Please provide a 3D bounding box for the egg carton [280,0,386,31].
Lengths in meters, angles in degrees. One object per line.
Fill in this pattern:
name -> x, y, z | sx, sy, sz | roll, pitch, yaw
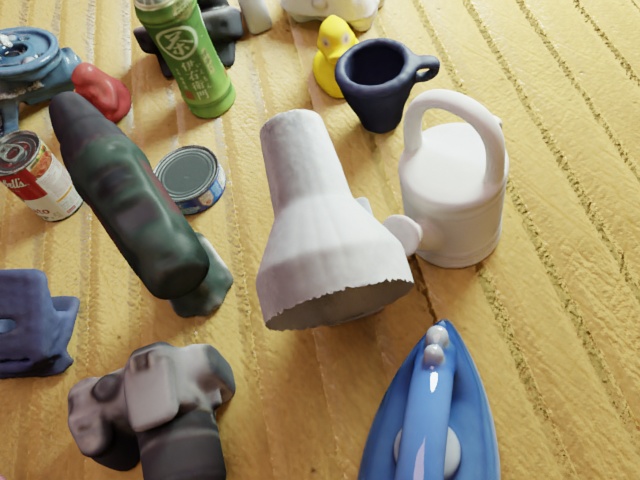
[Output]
egg carton -> 0.021, -0.353, 0.810 | 0.150, 0.069, 0.107 | 16, 64, 21

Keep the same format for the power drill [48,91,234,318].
power drill -> -0.168, -0.016, 0.565 | 0.076, 0.209, 0.229 | -37, 58, -10

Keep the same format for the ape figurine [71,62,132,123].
ape figurine -> -0.303, -0.202, 0.778 | 0.076, 0.092, 0.077 | -41, 59, -13

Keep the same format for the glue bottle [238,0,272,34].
glue bottle -> -0.113, -0.377, 0.794 | 0.037, 0.173, 0.078 | -24, 57, -2

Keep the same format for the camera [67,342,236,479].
camera -> -0.146, 0.172, 0.509 | 0.143, 0.101, 0.136 | -21, 57, 0

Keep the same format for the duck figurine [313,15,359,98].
duck figurine -> 0.023, -0.248, 0.736 | 0.077, 0.086, 0.104 | -9, 58, 8

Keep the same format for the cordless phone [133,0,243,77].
cordless phone -> -0.193, -0.323, 0.771 | 0.147, 0.185, 0.094 | -13, 57, 5

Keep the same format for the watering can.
watering can -> 0.121, -0.055, 0.531 | 0.100, 0.194, 0.173 | 7, 61, 17

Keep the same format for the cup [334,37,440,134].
cup -> 0.082, -0.175, 0.672 | 0.117, 0.095, 0.091 | -6, 58, 9

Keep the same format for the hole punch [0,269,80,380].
hole punch -> -0.324, 0.090, 0.605 | 0.108, 0.091, 0.101 | -6, 58, 9

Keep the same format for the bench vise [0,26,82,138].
bench vise -> -0.444, -0.240, 0.757 | 0.121, 0.220, 0.208 | 24, 67, 25

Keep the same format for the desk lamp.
desk lamp -> 0.005, 0.002, 0.511 | 0.118, 0.214, 0.203 | -17, 57, 3

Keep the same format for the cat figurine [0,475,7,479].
cat figurine -> -0.272, 0.242, 0.484 | 0.127, 0.118, 0.067 | 16, 64, 21

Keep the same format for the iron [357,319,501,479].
iron -> 0.083, 0.156, 0.442 | 0.118, 0.142, 0.258 | 4, 60, 15
